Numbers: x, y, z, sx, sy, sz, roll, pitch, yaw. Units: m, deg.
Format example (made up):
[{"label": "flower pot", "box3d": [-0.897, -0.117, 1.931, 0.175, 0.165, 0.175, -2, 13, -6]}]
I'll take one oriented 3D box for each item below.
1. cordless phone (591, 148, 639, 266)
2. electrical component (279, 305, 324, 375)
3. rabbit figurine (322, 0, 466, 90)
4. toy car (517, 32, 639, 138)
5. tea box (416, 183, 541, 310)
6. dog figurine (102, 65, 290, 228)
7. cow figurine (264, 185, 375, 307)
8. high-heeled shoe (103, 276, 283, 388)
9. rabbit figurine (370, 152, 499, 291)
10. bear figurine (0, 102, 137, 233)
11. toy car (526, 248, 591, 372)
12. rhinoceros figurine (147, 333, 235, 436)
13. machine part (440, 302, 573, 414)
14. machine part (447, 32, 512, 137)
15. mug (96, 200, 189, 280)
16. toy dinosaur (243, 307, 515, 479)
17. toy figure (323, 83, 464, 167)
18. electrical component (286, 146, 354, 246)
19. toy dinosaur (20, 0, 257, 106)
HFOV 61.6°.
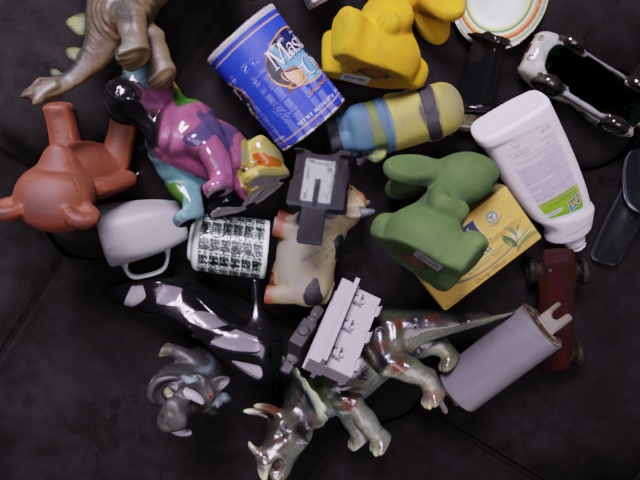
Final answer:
[{"label": "cordless phone", "box3d": [0.493, -0.033, 0.785, 0.147, 0.089, 0.184, 11, 116, -10]}, {"label": "electrical component", "box3d": [-0.024, 0.135, 0.721, 0.021, 0.094, 0.063, 28, 146, 13]}, {"label": "rabbit figurine", "box3d": [0.088, -0.277, 0.646, 0.162, 0.122, 0.173, 7, 86, -1]}, {"label": "toy car", "box3d": [0.361, -0.208, 0.723, 0.202, 0.056, 0.073, 25, 96, -14]}, {"label": "tea box", "box3d": [0.208, 0.006, 0.761, 0.169, 0.068, 0.098, -40, 106, 7]}, {"label": "dog figurine", "box3d": [-0.156, -0.140, 0.662, 0.108, 0.191, 0.219, -33, 82, 43]}, {"label": "cow figurine", "box3d": [-0.001, -0.002, 0.728, 0.127, 0.085, 0.194, 10, 103, -4]}, {"label": "high-heeled shoe", "box3d": [-0.171, 0.123, 0.719, 0.249, 0.086, 0.145, -2, 89, 11]}, {"label": "rabbit figurine", "box3d": [0.151, -0.043, 0.685, 0.159, 0.121, 0.170, 30, 73, 17]}, {"label": "bear figurine", "box3d": [-0.287, -0.086, 0.615, 0.120, 0.196, 0.131, 5, 104, -5]}, {"label": "toy car", "box3d": [0.356, 0.106, 0.813, 0.089, 0.053, 0.202, -1, 106, 16]}, {"label": "rhinoceros figurine", "box3d": [-0.166, 0.188, 0.715, 0.112, 0.190, 0.073, 28, 105, 6]}, {"label": "machine part", "box3d": [0.262, 0.174, 0.791, 0.079, 0.079, 0.243, 37, 115, -14]}, {"label": "machine part", "box3d": [0.213, -0.202, 0.710, 0.084, 0.039, 0.138, 2, 122, 2]}, {"label": "mug", "box3d": [-0.226, -0.005, 0.706, 0.107, 0.081, 0.109, -14, 102, -11]}, {"label": "toy dinosaur", "box3d": [0.070, 0.177, 0.774, 0.405, 0.131, 0.192, -44, 94, -3]}, {"label": "toy figure", "box3d": [0.096, -0.148, 0.694, 0.180, 0.089, 0.082, -14, 113, -4]}, {"label": "electrical component", "box3d": [-0.001, -0.052, 0.661, 0.075, 0.047, 0.119, 4, 87, 8]}, {"label": "toy dinosaur", "box3d": [-0.160, -0.328, 0.578, 0.199, 0.105, 0.471, 40, 84, 11]}]
